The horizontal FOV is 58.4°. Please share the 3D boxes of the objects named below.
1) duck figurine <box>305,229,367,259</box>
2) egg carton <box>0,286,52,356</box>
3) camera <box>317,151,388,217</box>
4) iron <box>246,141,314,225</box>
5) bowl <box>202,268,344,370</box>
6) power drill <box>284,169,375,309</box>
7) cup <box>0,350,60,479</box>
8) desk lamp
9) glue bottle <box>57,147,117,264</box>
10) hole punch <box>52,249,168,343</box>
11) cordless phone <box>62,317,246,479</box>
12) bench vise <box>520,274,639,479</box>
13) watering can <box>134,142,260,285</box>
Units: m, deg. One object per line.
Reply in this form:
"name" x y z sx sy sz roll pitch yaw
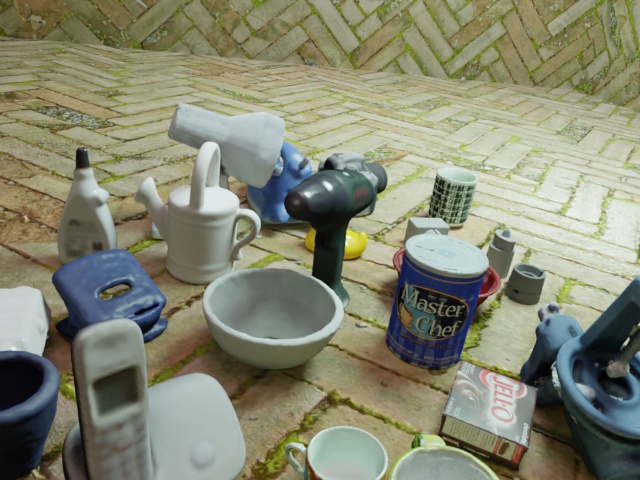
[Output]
"duck figurine" 0.030 -0.021 0.953 0.104 0.086 0.077 13 26 9
"egg carton" -0.343 0.105 0.598 0.107 0.069 0.150 0 27 -18
"camera" 0.080 -0.124 1.162 0.137 0.101 0.142 -9 31 -32
"iron" -0.075 -0.125 1.070 0.119 0.141 0.257 -5 29 -26
"bowl" -0.058 0.103 0.685 0.167 0.075 0.167 7 26 -3
"power drill" 0.007 0.003 0.757 0.075 0.208 0.230 17 27 17
"cup" -0.278 0.151 0.494 0.092 0.095 0.117 -17 36 -42
"desk lamp" -0.167 -0.111 0.929 0.203 0.213 0.117 1 27 -16
"glue bottle" -0.323 -0.044 0.791 0.078 0.173 0.037 7 26 -4
"hole punch" -0.242 0.071 0.674 0.100 0.091 0.109 24 30 29
"cordless phone" -0.131 0.137 0.465 0.093 0.185 0.148 28 32 35
"bench vise" 0.286 0.114 0.601 0.122 0.220 0.206 -5 29 -26
"watering can" -0.173 -0.044 0.813 0.173 0.194 0.100 0 27 -17
